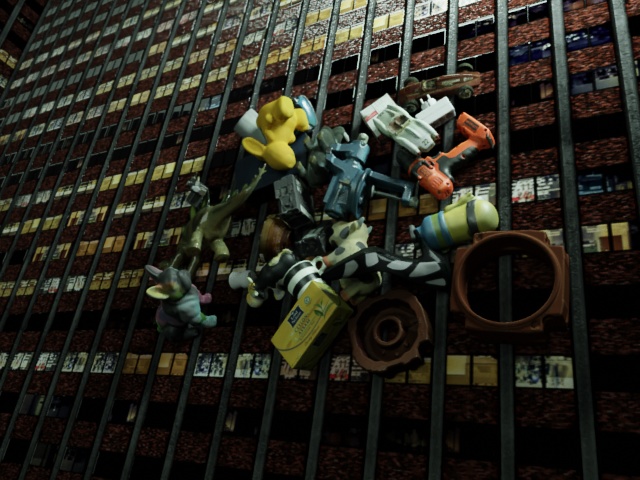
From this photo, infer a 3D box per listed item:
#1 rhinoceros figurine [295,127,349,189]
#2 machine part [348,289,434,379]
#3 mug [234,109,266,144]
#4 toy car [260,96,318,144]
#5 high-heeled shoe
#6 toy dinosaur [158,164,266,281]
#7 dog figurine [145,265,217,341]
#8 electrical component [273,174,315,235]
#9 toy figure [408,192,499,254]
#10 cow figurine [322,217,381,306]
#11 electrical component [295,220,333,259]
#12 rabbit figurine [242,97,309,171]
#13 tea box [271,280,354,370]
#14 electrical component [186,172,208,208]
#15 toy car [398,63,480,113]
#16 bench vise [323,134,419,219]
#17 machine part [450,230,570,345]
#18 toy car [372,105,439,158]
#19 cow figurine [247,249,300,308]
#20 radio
[{"bbox_3d":[0.014,-0.217,1.350,0.073,0.112,0.190,-17,41,47],"label":"rhinoceros figurine"},{"bbox_3d":[0.142,0.188,1.081,0.179,0.056,0.179,-15,56,23],"label":"machine part"},{"bbox_3d":[-0.182,-0.305,1.535,0.107,0.109,0.081,41,83,-3],"label":"mug"},{"bbox_3d":[-0.080,-0.322,1.477,0.162,0.103,0.109,-27,95,17],"label":"toy car"},{"bbox_3d":[0.138,0.077,1.093,0.249,0.086,0.145,-23,91,5],"label":"high-heeled shoe"},{"bbox_3d":[-0.292,-0.033,1.403,0.471,0.105,0.198,-29,47,35],"label":"toy dinosaur"},{"bbox_3d":[-0.365,0.149,1.307,0.192,0.219,0.108,-27,50,15],"label":"dog figurine"},{"bbox_3d":[-0.061,-0.094,1.326,0.058,0.114,0.134,-20,55,16],"label":"electrical component"},{"bbox_3d":[0.275,-0.025,1.105,0.180,0.082,0.089,-22,52,17],"label":"toy figure"},{"bbox_3d":[0.076,0.035,1.189,0.127,0.085,0.195,-32,55,10],"label":"cow figurine"},{"bbox_3d":[-0.003,-0.004,1.275,0.075,0.047,0.119,-14,16,26],"label":"electrical component"},{"bbox_3d":[-0.114,-0.254,1.359,0.162,0.121,0.173,-12,76,17],"label":"rabbit figurine"},{"bbox_3d":[-0.018,0.183,1.150,0.098,0.068,0.169,41,104,40],"label":"tea box"},{"bbox_3d":[-0.330,-0.132,1.421,0.078,0.045,0.102,-52,26,6],"label":"electrical component"},{"bbox_3d":[0.288,-0.374,1.315,0.202,0.053,0.089,-8,57,29],"label":"toy car"},{"bbox_3d":[0.119,-0.135,1.246,0.241,0.128,0.223,17,63,16],"label":"bench vise"},{"bbox_3d":[0.350,0.085,0.994,0.202,0.087,0.201,-1,63,29],"label":"machine part"},{"bbox_3d":[0.195,-0.254,1.243,0.073,0.056,0.202,-44,41,3],"label":"toy car"},{"bbox_3d":[-0.116,0.093,1.264,0.167,0.098,0.068,-39,54,3],"label":"cow figurine"},{"bbox_3d":[-0.117,-0.185,1.440,0.230,0.073,0.131,-20,56,22],"label":"radio"}]
